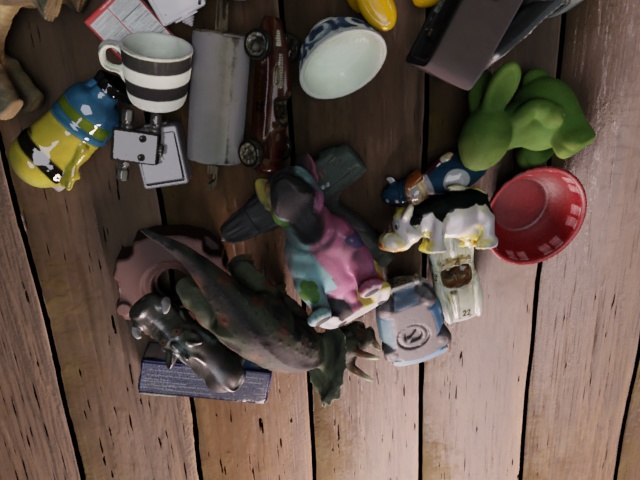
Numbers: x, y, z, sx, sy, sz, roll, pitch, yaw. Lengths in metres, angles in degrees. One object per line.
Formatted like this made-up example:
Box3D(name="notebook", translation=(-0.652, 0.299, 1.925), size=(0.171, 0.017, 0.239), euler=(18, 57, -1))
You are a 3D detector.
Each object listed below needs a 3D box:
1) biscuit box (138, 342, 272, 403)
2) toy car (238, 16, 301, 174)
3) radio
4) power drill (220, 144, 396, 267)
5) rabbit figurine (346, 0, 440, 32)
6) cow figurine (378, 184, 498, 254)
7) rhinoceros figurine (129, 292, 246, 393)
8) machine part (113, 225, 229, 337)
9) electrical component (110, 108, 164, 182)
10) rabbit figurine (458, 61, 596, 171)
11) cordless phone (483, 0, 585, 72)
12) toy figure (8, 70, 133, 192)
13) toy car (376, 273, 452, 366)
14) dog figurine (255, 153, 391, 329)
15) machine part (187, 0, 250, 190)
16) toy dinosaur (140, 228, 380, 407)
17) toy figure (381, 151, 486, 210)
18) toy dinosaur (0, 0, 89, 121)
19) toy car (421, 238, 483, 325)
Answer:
Box3D(name="biscuit box", translation=(-0.180, 0.213, 0.858), size=(0.203, 0.059, 0.062), euler=(9, 106, -9))
Box3D(name="toy car", translation=(-0.063, -0.187, 0.713), size=(0.053, 0.089, 0.202), euler=(17, 110, 26))
Box3D(name="radio", translation=(0.202, -0.313, 0.682), size=(0.073, 0.131, 0.229), euler=(25, 105, -14))
Box3D(name="power drill", translation=(-0.002, -0.015, 0.797), size=(0.232, 0.086, 0.207), euler=(-40, 102, 7))
Box3D(name="rabbit figurine", translation=(0.079, -0.353, 0.663), size=(0.173, 0.122, 0.162), euler=(-6, 134, -25))
Box3D(name="cow figurine", translation=(0.162, -0.028, 0.757), size=(0.167, 0.068, 0.098), euler=(-4, 93, -13))
Box3D(name="rhinoceros figurine", translation=(-0.184, 0.145, 0.749), size=(0.073, 0.112, 0.190), euler=(-38, 114, 7))
Box3D(name="machine part", translation=(-0.219, 0.062, 0.803), size=(0.179, 0.056, 0.179), euler=(-2, 108, -7))
Box3D(name="electrical component", translation=(-0.235, -0.120, 0.694), size=(0.063, 0.021, 0.094), euler=(8, 100, -8))
Box3D(name="rabbit figurine", translation=(0.263, -0.161, 0.732), size=(0.170, 0.121, 0.159), euler=(-24, 103, -18))
Box3D(name="cordless phone", translation=(0.275, -0.296, 0.672), size=(0.088, 0.146, 0.184), euler=(44, 77, -6))
Box3D(name="toy figure", translation=(-0.327, -0.145, 0.705), size=(0.089, 0.082, 0.180), euler=(38, 103, -24))
Box3D(name="toy car", translation=(0.132, 0.111, 0.836), size=(0.109, 0.103, 0.161), euler=(-20, 121, 3))
Box3D(name="dog figurine", translation=(-0.001, -0.002, 0.713), size=(0.108, 0.191, 0.219), euler=(-29, 74, 7))
Box3D(name="machine part", translation=(-0.135, -0.187, 0.715), size=(0.079, 0.079, 0.243), euler=(4, 109, -8))
Box3D(name="toy dinosaur", translation=(-0.068, 0.121, 0.739), size=(0.404, 0.192, 0.131), euler=(33, 91, -48))
Box3D(name="toy figure", translation=(0.166, -0.087, 0.797), size=(0.154, 0.058, 0.064), euler=(-24, 93, 3))
Box3D(name="toy dinosaur", translation=(-0.389, -0.313, 0.629), size=(0.198, 0.105, 0.471), euler=(26, 99, -11))
Box3D(name="toy car", translation=(0.208, 0.038, 0.845), size=(0.073, 0.056, 0.201), euler=(-16, 111, -1))
